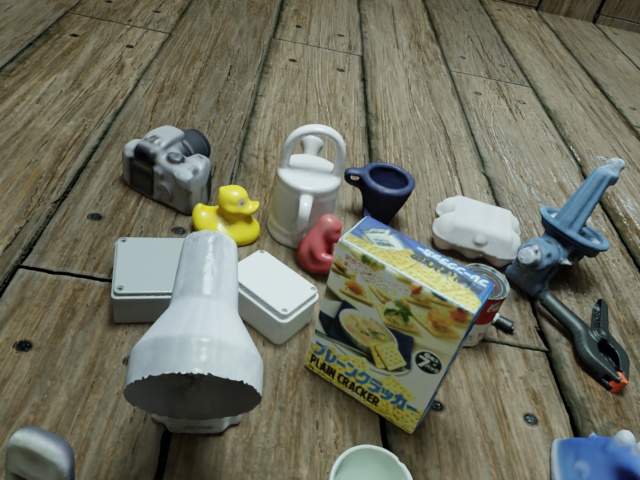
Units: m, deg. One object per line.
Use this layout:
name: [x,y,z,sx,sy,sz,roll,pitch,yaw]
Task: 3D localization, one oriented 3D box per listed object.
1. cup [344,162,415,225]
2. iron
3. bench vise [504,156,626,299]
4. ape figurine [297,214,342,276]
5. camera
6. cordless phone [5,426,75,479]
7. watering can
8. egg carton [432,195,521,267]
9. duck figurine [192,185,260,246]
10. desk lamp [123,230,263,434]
cup: [0.091,-0.073,0.964,0.118,0.095,0.091,13,39,-1]
iron: [0.330,0.283,0.572,0.119,0.141,0.257,-1,41,-19]
bench vise: [0.395,-0.015,0.891,0.121,0.220,0.208,29,41,18]
ape figurine: [0.008,0.003,0.848,0.076,0.092,0.078,17,39,4]
camera: [-0.226,-0.133,0.931,0.143,0.101,0.137,26,40,15]
cordless phone: [-0.180,0.228,0.444,0.147,0.185,0.094,19,39,5]
watering can: [-0.021,-0.095,0.876,0.101,0.194,0.172,-5,43,-23]
egg carton: [0.264,-0.015,0.969,0.150,0.069,0.107,17,39,3]
duck figurine: [-0.139,-0.045,0.865,0.104,0.086,0.077,11,39,-4]
desk lamp: [-0.122,0.110,0.581,0.118,0.213,0.203,6,40,-11]
